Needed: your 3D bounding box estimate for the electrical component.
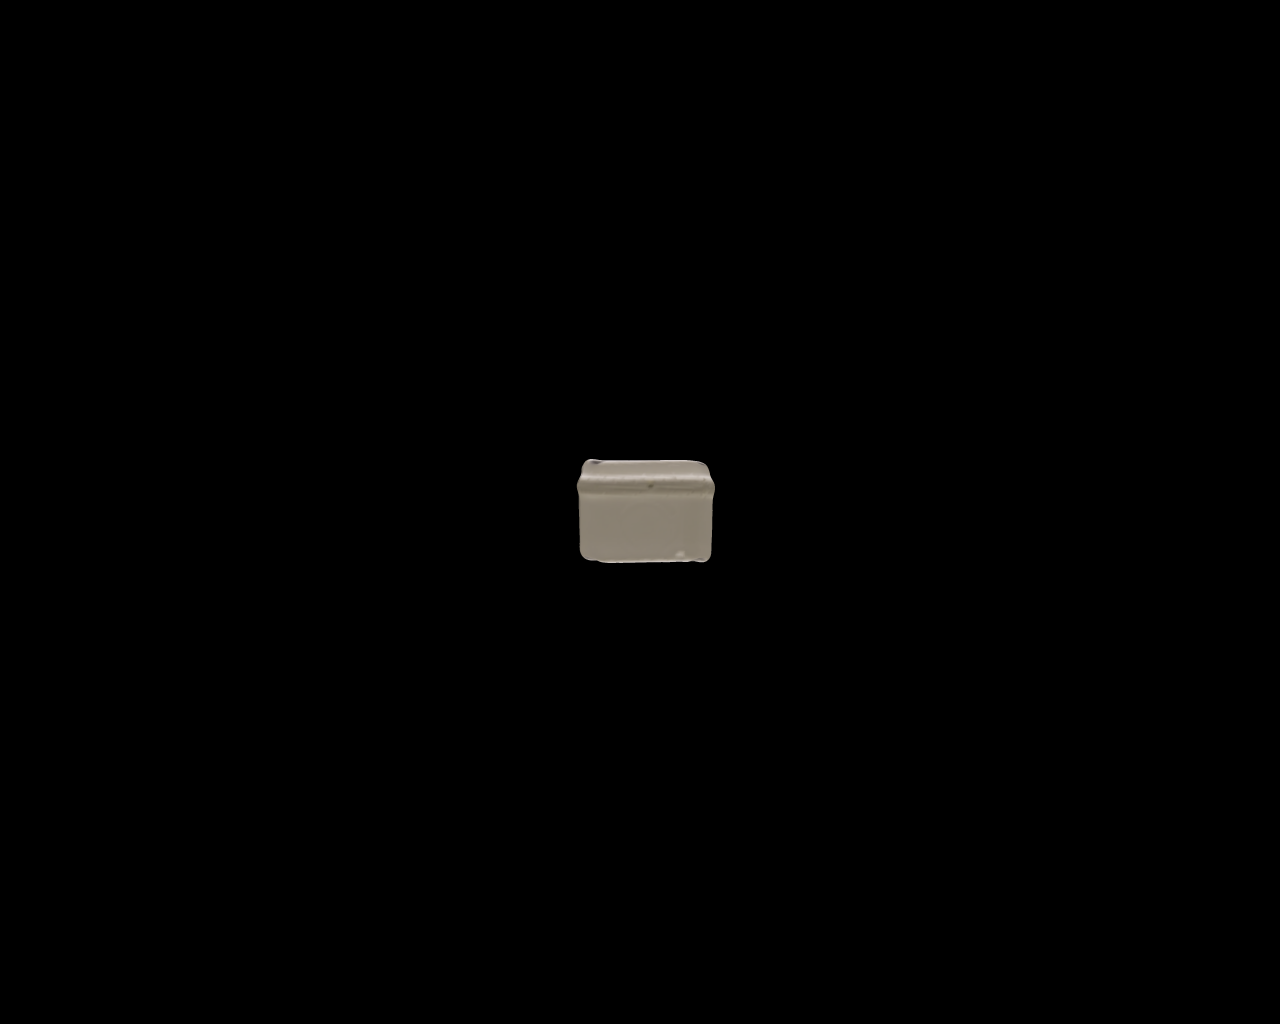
[{"bbox_3d":[0.001,-0.003,0.650,0.078,0.057,0.113,0,2,-4],"label":"electrical component"}]
